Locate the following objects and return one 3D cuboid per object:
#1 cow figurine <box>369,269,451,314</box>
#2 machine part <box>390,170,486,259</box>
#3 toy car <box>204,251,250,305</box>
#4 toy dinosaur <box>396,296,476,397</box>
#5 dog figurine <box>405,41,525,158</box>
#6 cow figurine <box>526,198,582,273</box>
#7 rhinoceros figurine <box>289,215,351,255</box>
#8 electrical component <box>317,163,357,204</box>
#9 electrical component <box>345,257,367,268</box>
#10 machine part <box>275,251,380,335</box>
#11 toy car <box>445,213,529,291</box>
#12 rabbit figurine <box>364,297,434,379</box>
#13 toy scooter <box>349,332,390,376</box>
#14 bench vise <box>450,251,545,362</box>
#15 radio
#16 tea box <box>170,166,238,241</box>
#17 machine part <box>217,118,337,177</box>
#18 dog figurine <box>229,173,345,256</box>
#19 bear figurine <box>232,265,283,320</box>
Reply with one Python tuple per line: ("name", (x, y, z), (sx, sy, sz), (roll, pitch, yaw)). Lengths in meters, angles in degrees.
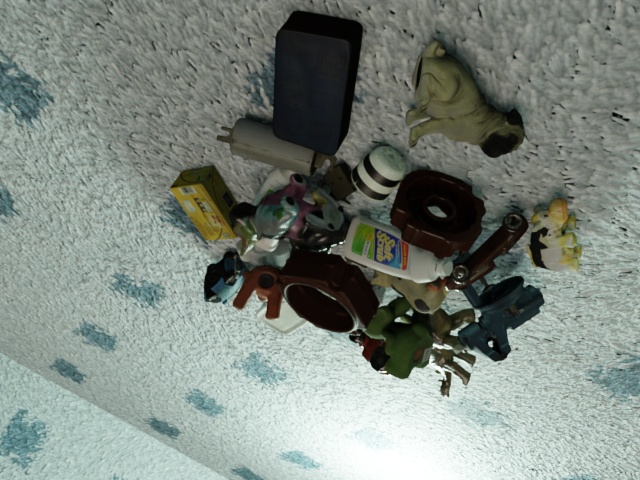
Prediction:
("cow figurine", (0.182, 0.082, 1.142), (0.195, 0.085, 0.127), (44, 127, 36))
("machine part", (0.215, -0.050, 0.989), (0.179, 0.179, 0.056), (20, 142, 3))
("toy car", (-0.236, 0.103, 1.422), (0.103, 0.109, 0.161), (22, 133, -35))
("toy dinosaur", (0.269, 0.215, 1.298), (0.199, 0.105, 0.470), (5, 125, 26))
("dog figurine", (0.244, -0.222, 0.859), (0.191, 0.121, 0.172), (4, 141, 1))
("cow figurine", (0.432, -0.011, 1.010), (0.098, 0.068, 0.167), (-2, 133, 36))
("rhinoceros figurine", (-0.003, -0.004, 1.216), (0.112, 0.073, 0.190), (36, 137, -29))
("electrical component", (0.050, -0.113, 1.093), (0.102, 0.045, 0.078), (-38, 83, 43))
("electrical component", (0.094, 0.038, 1.248), (0.063, 0.021, 0.094), (26, 139, -4))
("machine part", (0.014, 0.121, 1.201), (0.202, 0.087, 0.200), (3, 138, 37))
("toy car", (0.316, 0.029, 1.018), (0.053, 0.202, 0.089), (45, 176, 18))
("rabbit figurine", (0.163, 0.212, 1.235), (0.170, 0.121, 0.158), (29, 129, 39))
("toy scooter", (0.166, 0.304, 1.432), (0.135, 0.075, 0.184), (35, -178, -39))
("bench vise", (0.339, 0.125, 1.131), (0.224, 0.129, 0.240), (-33, 91, 11))
("radio", (-0.009, -0.267, 0.932), (0.131, 0.073, 0.229), (17, 137, 9))
("tea box", (-0.255, -0.081, 1.244), (0.098, 0.068, 0.169), (-2, 134, 27))
("machine part", (-0.085, -0.183, 1.052), (0.243, 0.079, 0.079), (16, 139, 9))
("dog figurine", (-0.080, -0.030, 1.110), (0.191, 0.108, 0.219), (33, 136, -23))
("bear figurine", (-0.138, 0.122, 1.320), (0.120, 0.132, 0.196), (19, 170, -3))
